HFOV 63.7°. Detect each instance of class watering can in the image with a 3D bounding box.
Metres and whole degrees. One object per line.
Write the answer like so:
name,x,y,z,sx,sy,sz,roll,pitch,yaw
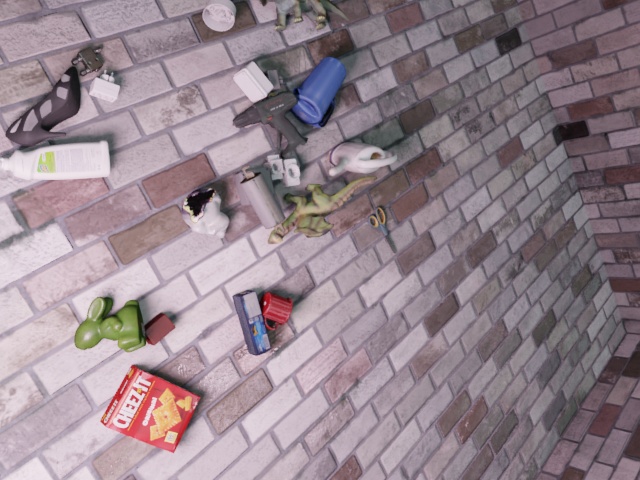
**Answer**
watering can,0.114,-0.287,1.836,0.350,0.226,0.102,-16,115,-36

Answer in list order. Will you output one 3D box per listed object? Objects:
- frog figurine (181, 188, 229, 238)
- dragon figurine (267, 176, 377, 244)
frog figurine,-0.342,-0.079,1.570,0.156,0.123,0.140,60,38,-61
dragon figurine,0.005,-0.085,1.693,0.249,0.408,0.120,-94,158,-51
